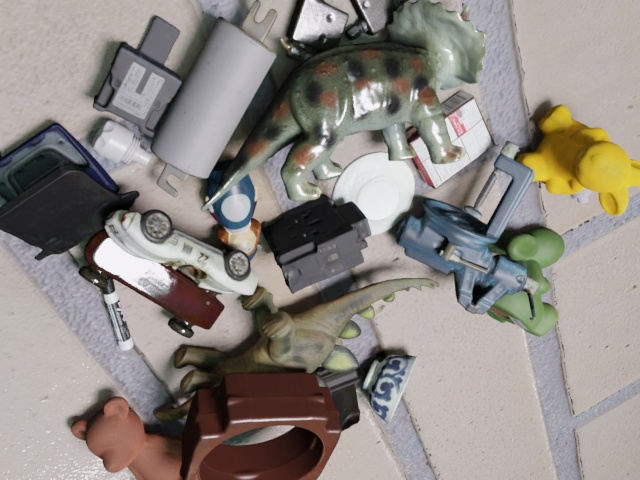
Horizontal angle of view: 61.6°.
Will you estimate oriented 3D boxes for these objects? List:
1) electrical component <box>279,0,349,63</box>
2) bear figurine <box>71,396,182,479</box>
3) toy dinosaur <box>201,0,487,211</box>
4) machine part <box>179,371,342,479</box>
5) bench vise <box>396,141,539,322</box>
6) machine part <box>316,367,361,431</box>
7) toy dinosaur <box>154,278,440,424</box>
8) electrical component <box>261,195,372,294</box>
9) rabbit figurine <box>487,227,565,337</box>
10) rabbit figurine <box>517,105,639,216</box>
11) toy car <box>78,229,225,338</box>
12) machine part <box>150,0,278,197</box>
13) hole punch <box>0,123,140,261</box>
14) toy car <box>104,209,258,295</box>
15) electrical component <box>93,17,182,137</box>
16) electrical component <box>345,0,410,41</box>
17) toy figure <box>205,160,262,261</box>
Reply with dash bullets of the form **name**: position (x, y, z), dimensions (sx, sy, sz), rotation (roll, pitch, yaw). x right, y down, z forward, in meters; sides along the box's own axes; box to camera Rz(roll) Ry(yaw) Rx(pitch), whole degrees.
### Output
- **electrical component**: position (-0.007, -0.251, 0.635), dimensions (0.078, 0.045, 0.102), rotation (19, 107, -26)
- **bear figurine**: position (-0.262, 0.322, 0.782), dimensions (0.120, 0.132, 0.195), rotation (-32, 129, 12)
- **toy dinosaur**: position (0.039, -0.165, 0.633), dimensions (0.405, 0.131, 0.192), rotation (-17, 107, -15)
- **machine part**: position (-0.086, 0.275, 0.753), dimensions (0.201, 0.087, 0.201), rotation (5, 127, -21)
- **bench vise**: position (0.238, -0.019, 0.770), dimensions (0.224, 0.129, 0.240), rotation (29, 110, 13)
- **machine part**: position (0.039, 0.263, 0.916), dimensions (0.084, 0.039, 0.138), rotation (-21, 119, -17)
- **toy dinosaur**: position (-0.044, 0.160, 0.799), dimensions (0.471, 0.105, 0.198), rotation (-33, 130, 8)
- **electrical component**: position (-0.001, -0.002, 0.722), dimensions (0.134, 0.115, 0.058), rotation (-25, 126, -7)
- **rabbit figurine**: position (0.330, 0.044, 0.890), dimensions (0.159, 0.121, 0.170), rotation (39, 80, -24)
- **rabbit figurine**: position (0.378, -0.101, 0.761), dimensions (0.162, 0.173, 0.122), rotation (34, 100, -5)
- **toy car**: position (-0.215, 0.054, 0.707), dimensions (0.202, 0.053, 0.089), rotation (39, 77, -33)
- **machine part**: position (-0.124, -0.160, 0.619), dimensions (0.079, 0.079, 0.243), rotation (25, 106, -29)
- **hole punch**: position (-0.301, -0.055, 0.612), dimensions (0.142, 0.092, 0.115), rotation (-36, 153, -3)
- **toy car**: position (-0.165, 0.017, 0.656), dimensions (0.201, 0.074, 0.056), rotation (29, 68, -35)
- **electrical component**: position (-0.193, -0.185, 0.599), dimensions (0.074, 0.048, 0.119), rotation (29, 104, -31)
- **electrical component**: position (0.064, -0.288, 0.656), dimensions (0.094, 0.021, 0.063), rotation (-37, 122, 1)
- **toy figure**: position (-0.111, -0.027, 0.704), dimensions (0.064, 0.058, 0.154), rotation (-1, 121, 10)
